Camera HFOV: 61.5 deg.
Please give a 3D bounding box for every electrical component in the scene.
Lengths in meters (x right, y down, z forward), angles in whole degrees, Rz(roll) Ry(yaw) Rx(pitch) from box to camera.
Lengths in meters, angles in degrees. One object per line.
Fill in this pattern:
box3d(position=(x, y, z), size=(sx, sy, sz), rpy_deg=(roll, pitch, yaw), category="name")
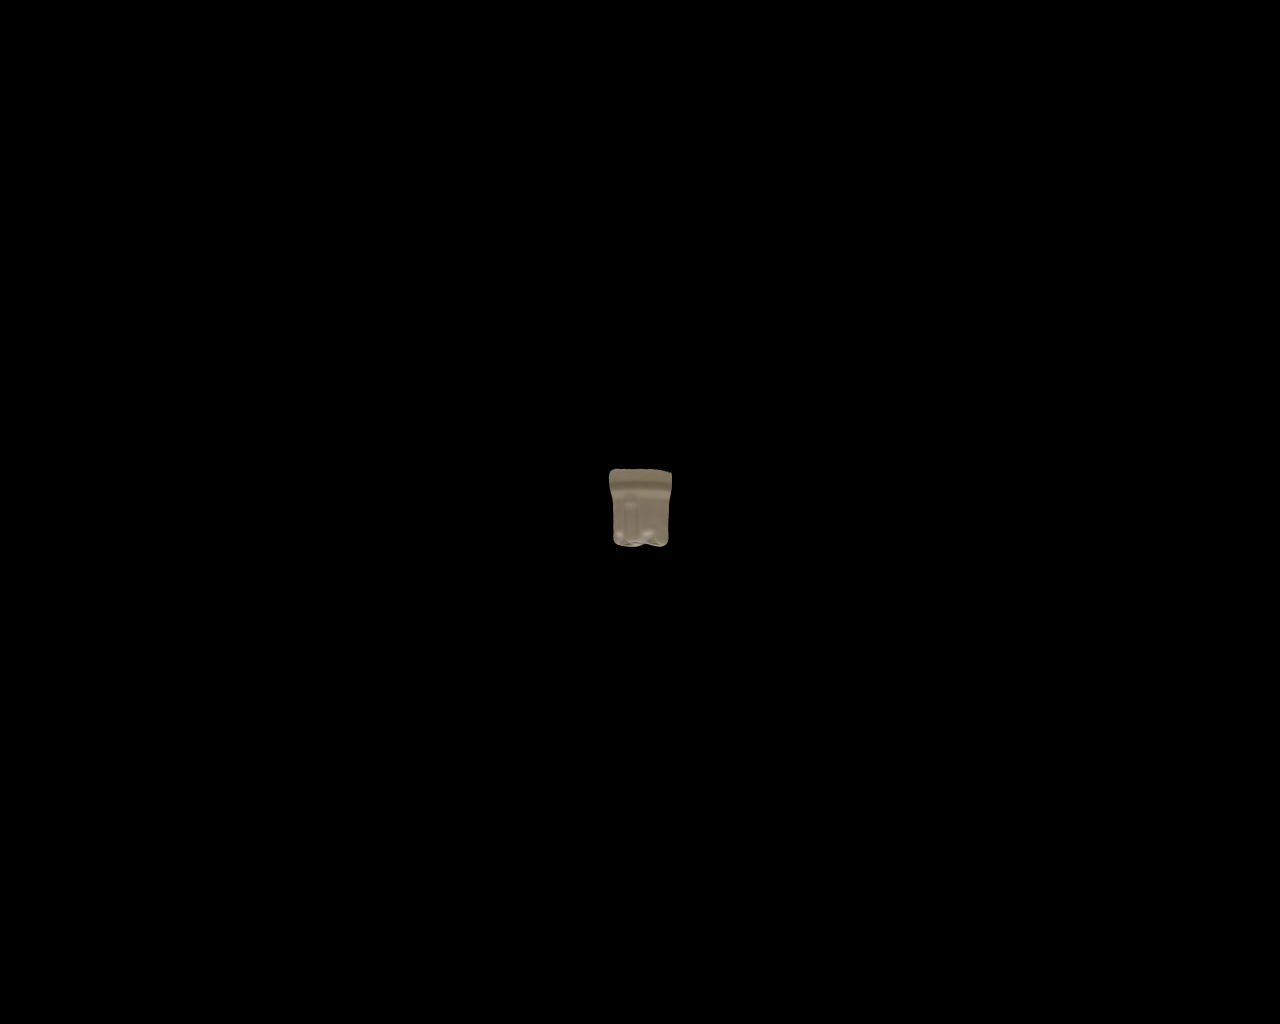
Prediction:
box3d(position=(0.001, -0.003, 0.650), size=(0.040, 0.046, 0.040), rpy_deg=(0, -3, 0), category="electrical component")
